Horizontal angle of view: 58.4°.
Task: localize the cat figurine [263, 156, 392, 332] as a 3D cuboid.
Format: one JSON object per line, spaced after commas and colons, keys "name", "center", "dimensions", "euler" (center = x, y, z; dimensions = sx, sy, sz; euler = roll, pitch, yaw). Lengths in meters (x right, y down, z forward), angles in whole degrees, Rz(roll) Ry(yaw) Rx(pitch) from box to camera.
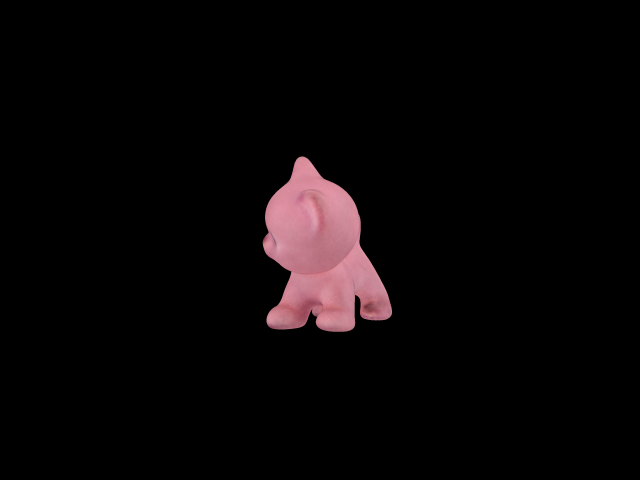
{"name": "cat figurine", "center": [0.004, 0.001, 0.400], "dimensions": [0.067, 0.118, 0.128], "euler": [0, 0, 25]}
